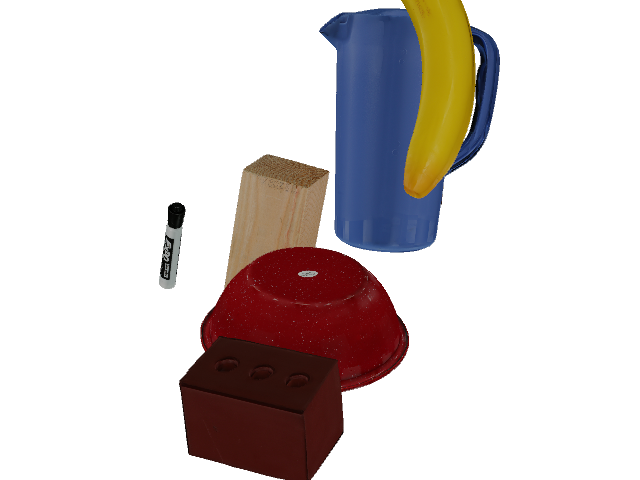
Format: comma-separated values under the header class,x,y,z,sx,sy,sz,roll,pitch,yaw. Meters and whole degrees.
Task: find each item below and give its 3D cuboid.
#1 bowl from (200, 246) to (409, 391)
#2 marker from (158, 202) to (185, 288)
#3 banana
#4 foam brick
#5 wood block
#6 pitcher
class,x,y,z,sx,sy,sz,roll,pitch,yaw
bowl,-0.011,0.049,0.812,0.162,0.055,0.162,2,27,-1
marker,-0.163,0.006,1.170,0.020,0.121,0.020,8,43,-8
banana,0.075,-0.127,0.752,0.070,0.198,0.037,-15,-18,11
foam brick,-0.032,0.095,0.603,0.078,0.051,0.053,9,29,21
wood block,-0.060,0.005,1.374,0.090,0.206,0.090,16,22,13
pitcher,0.086,-0.115,1.104,0.149,0.243,0.144,12,15,32
